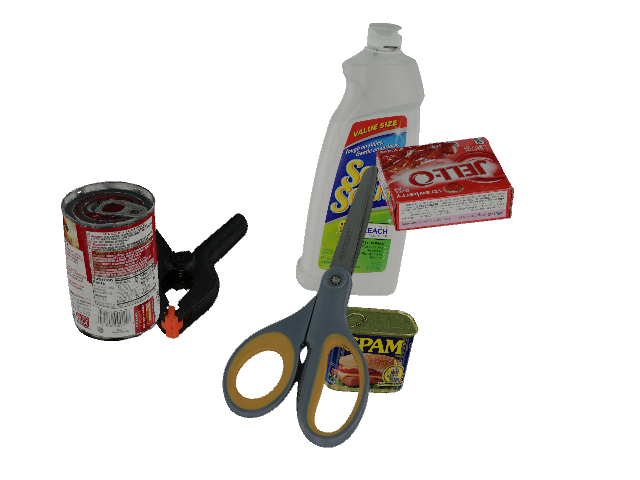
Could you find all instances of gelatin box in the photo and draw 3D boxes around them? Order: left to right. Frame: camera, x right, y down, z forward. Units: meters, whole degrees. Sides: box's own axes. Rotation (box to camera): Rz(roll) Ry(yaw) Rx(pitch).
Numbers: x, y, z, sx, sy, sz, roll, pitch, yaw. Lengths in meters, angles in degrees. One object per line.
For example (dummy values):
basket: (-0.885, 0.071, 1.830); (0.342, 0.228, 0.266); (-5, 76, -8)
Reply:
gelatin box: (0.091, -0.043, 0.795); (0.089, 0.030, 0.073); (-7, 37, -4)

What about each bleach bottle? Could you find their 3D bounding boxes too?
bleach bottle: (0.038, -0.075, 0.990); (0.102, 0.251, 0.068); (5, 22, -2)

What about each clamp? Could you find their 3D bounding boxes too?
clamp: (-0.148, 0.025, 1.065); (0.120, 0.039, 0.171); (3, 38, 11)

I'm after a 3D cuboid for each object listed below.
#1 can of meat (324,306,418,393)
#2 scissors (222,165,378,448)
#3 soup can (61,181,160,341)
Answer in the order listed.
can of meat: (0.054, 0.128, 1.242); (0.102, 0.084, 0.057); (5, 24, -12)
scissors: (-0.010, 0.035, 0.663); (0.096, 0.201, 0.016); (-3, -36, 5)
soup can: (-0.156, 0.016, 0.802); (0.068, 0.102, 0.068); (1, 29, -1)
